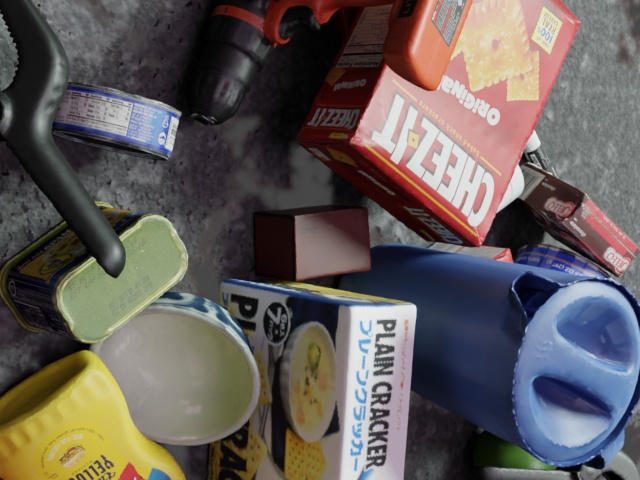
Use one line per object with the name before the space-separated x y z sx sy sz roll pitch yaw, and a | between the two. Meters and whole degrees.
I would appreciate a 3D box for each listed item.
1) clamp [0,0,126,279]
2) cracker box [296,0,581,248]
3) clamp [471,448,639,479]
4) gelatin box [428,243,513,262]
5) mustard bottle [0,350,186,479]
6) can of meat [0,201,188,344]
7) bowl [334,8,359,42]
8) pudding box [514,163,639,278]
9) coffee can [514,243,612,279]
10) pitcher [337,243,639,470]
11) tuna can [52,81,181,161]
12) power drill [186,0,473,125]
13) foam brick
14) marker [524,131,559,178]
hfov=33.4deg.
clamp | -0.211 -0.068 0.655 0.164 0.036 0.210 -9 82 1
cracker box | 0.099 -0.125 0.826 0.164 0.072 0.213 35 74 -35
clamp | 0.216 0.183 0.899 0.171 0.039 0.120 31 76 -15
gelatin box | 0.134 0.042 0.931 0.030 0.089 0.073 -29 112 -33
mustard bottle | -0.146 0.174 0.741 0.096 0.058 0.191 -35 118 -9
can of meat | -0.149 0.021 0.710 0.102 0.084 0.057 -41 118 -29
bowl | 0.063 -0.195 0.873 0.161 0.055 0.162 -5 98 -38
pudding box | 0.229 -0.020 0.979 0.090 0.114 0.039 40 94 -27
coffee can | 0.200 0.089 0.980 0.102 0.103 0.140 42 69 -33
pitcher | 0.122 0.081 0.823 0.144 0.243 0.149 4 97 -34
tuna can | -0.137 -0.078 0.708 0.086 0.086 0.034 14 88 -38
power drill | 0.004 -0.155 0.750 0.057 0.188 0.184 38 70 -55
foam brick | -0.006 0.001 0.842 0.078 0.051 0.053 -6 97 -38
marker | 0.224 -0.057 1.038 0.020 0.020 0.121 -49 122 -24
